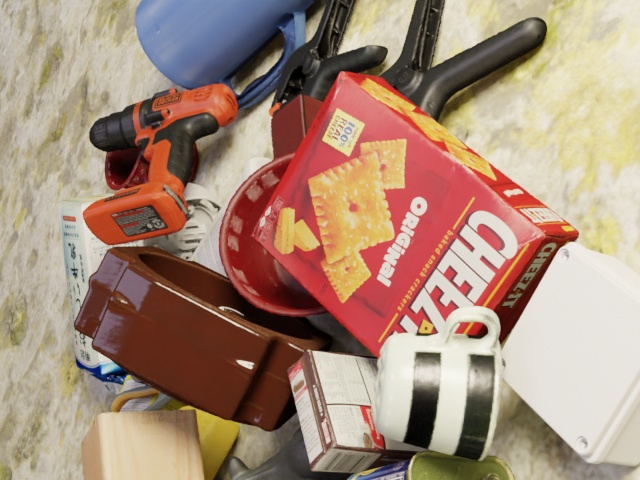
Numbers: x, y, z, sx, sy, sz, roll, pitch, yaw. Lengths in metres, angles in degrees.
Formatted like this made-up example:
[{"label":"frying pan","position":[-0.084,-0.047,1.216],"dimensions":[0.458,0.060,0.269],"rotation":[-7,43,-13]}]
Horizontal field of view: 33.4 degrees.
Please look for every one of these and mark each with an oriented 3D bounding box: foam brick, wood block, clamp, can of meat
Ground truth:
[{"label":"foam brick","position":[-0.011,-0.091,1.036],"dimensions":[0.053,0.051,0.078],"rotation":[-31,56,44]},{"label":"wood block","position":[-0.148,0.259,0.919],"dimensions":[0.091,0.090,0.206],"rotation":[130,136,-55]},{"label":"clamp","position":[0.081,-0.139,0.917],"dimensions":[0.210,0.036,0.165],"rotation":[-48,39,14]},{"label":"clamp","position":[0.007,-0.170,1.052],"dimensions":[0.172,0.039,0.120],"rotation":[-56,35,34]},{"label":"can of meat","position":[0.078,0.191,0.776],"dimensions":[0.084,0.101,0.057],"rotation":[-29,57,48]}]

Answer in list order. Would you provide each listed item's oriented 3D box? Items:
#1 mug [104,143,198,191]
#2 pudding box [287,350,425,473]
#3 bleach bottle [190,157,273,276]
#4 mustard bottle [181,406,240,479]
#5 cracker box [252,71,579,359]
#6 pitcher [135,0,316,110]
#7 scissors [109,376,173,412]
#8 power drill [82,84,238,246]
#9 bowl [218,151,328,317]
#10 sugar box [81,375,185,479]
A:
[{"label":"mug","position":[-0.194,-0.088,1.258],"dimensions":[0.093,0.081,0.117],"rotation":[-58,39,23]},{"label":"pudding box","position":[0.037,0.136,0.839],"dimensions":[0.039,0.113,0.090],"rotation":[-50,42,36]},{"label":"bleach bottle","position":[-0.102,0.033,1.110],"dimensions":[0.251,0.068,0.102],"rotation":[-49,42,36]},{"label":"mustard bottle","position":[-0.152,0.253,1.034],"dimensions":[0.096,0.058,0.191],"rotation":[-18,36,50]},{"label":"cracker box","position":[0.064,-0.005,0.830],"dimensions":[0.214,0.071,0.164],"rotation":[43,115,27]},{"label":"pitcher","position":[-0.072,-0.258,1.131],"dimensions":[0.243,0.149,0.145],"rotation":[-30,40,41]},{"label":"scissors","position":[-0.134,0.135,1.113],"dimensions":[0.202,0.016,0.096],"rotation":[-23,41,20]},{"label":"power drill","position":[-0.186,-0.082,1.126],"dimensions":[0.185,0.057,0.187],"rotation":[-13,44,25]},{"label":"bowl","position":[-0.006,0.001,0.958],"dimensions":[0.162,0.055,0.162],"rotation":[-6,66,14]},{"label":"sugar box","position":[-0.208,0.233,1.155],"dimensions":[0.094,0.048,0.176],"rotation":[-12,52,52]}]
